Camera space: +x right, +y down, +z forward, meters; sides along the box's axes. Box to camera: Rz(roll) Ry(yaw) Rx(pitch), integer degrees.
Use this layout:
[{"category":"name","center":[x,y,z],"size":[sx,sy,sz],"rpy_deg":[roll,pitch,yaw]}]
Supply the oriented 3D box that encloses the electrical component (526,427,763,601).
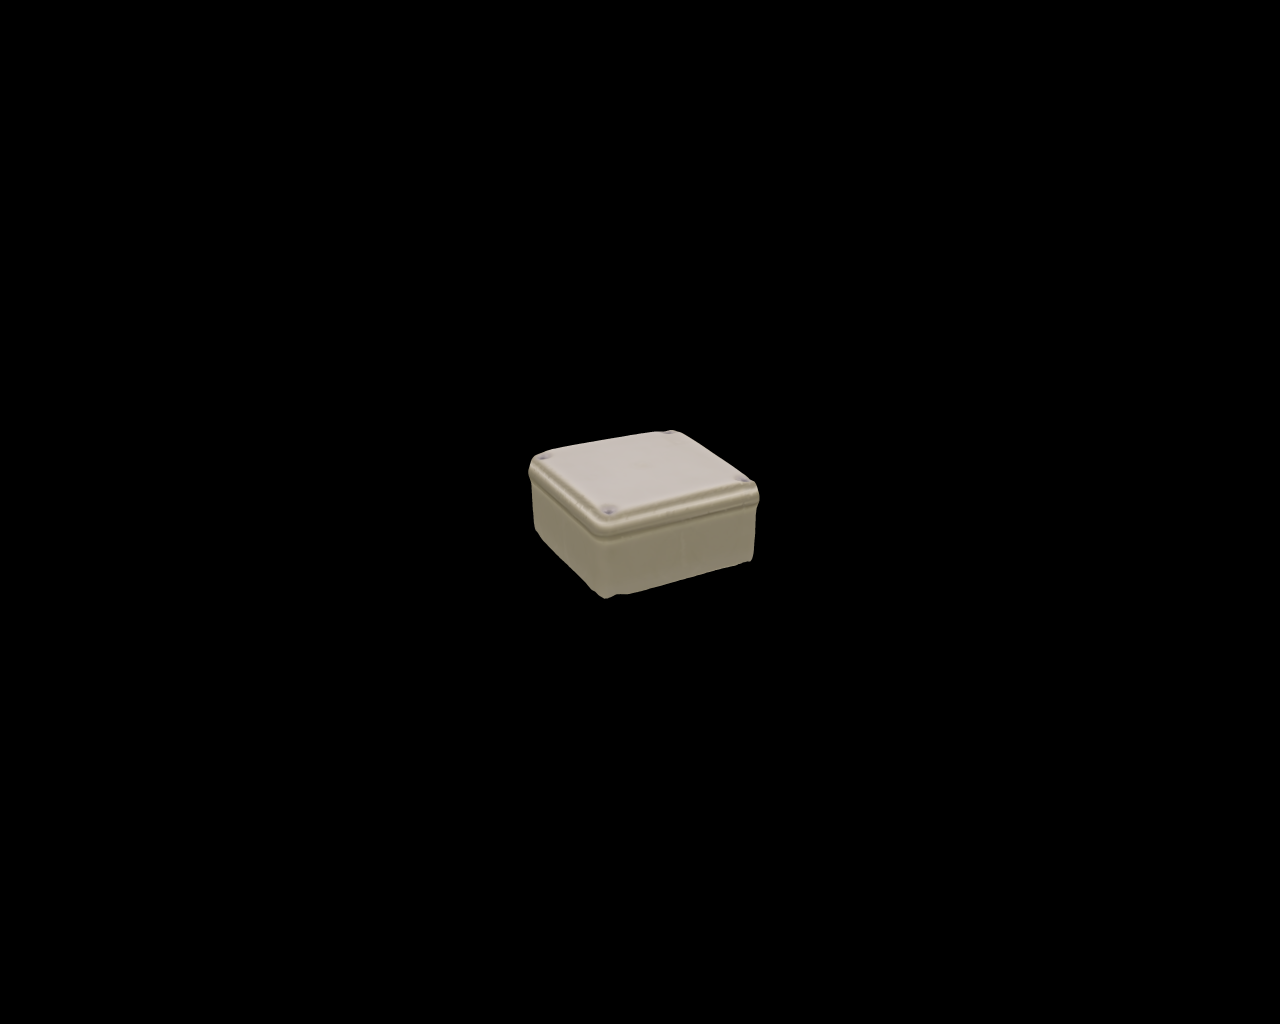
[{"category":"electrical component","center":[0.001,-0.003,0.650],"size":[0.109,0.056,0.109],"rpy_deg":[-12,28,-25]}]
